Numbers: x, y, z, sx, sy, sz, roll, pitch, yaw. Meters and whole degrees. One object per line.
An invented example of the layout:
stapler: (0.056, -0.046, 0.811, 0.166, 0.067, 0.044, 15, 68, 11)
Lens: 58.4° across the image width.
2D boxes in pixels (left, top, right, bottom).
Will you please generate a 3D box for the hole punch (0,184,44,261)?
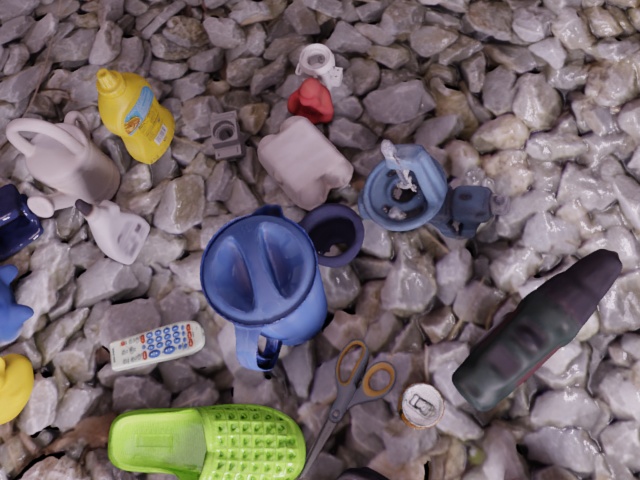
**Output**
hole punch: (-0.520, -0.034, 0.910, 0.109, 0.091, 0.101, -34, 71, -5)

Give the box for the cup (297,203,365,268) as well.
cup: (0.008, 0.003, 0.832, 0.117, 0.095, 0.092, 6, 72, 9)

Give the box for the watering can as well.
watering can: (-0.392, -0.119, 0.869, 0.101, 0.194, 0.173, -17, 70, 1)

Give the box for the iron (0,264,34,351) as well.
iron: (-0.568, 0.128, 0.834, 0.258, 0.141, 0.118, -31, 70, -4)

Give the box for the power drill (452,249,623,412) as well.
power drill: (0.253, 0.117, 0.703, 0.230, 0.208, 0.075, -42, 71, -8)

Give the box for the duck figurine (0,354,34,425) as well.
duck figurine: (-0.470, 0.212, 0.823, 0.077, 0.086, 0.104, 8, 72, 10)

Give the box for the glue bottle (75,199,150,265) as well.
glue bottle: (-0.309, -0.023, 0.838, 0.037, 0.173, 0.078, 20, 75, 13)

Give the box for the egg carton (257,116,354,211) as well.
egg carton: (-0.026, -0.120, 0.892, 0.107, 0.069, 0.150, -40, 71, -7)

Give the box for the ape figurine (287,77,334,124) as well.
ape figurine: (-0.013, -0.225, 0.914, 0.077, 0.092, 0.076, 32, 78, 16)

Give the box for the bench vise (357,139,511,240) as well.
bench vise: (0.151, -0.081, 0.777, 0.207, 0.220, 0.121, -9, 70, 4)

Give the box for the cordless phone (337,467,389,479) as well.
cordless phone: (0.071, 0.332, 0.664, 0.147, 0.185, 0.094, 22, 75, 14)
